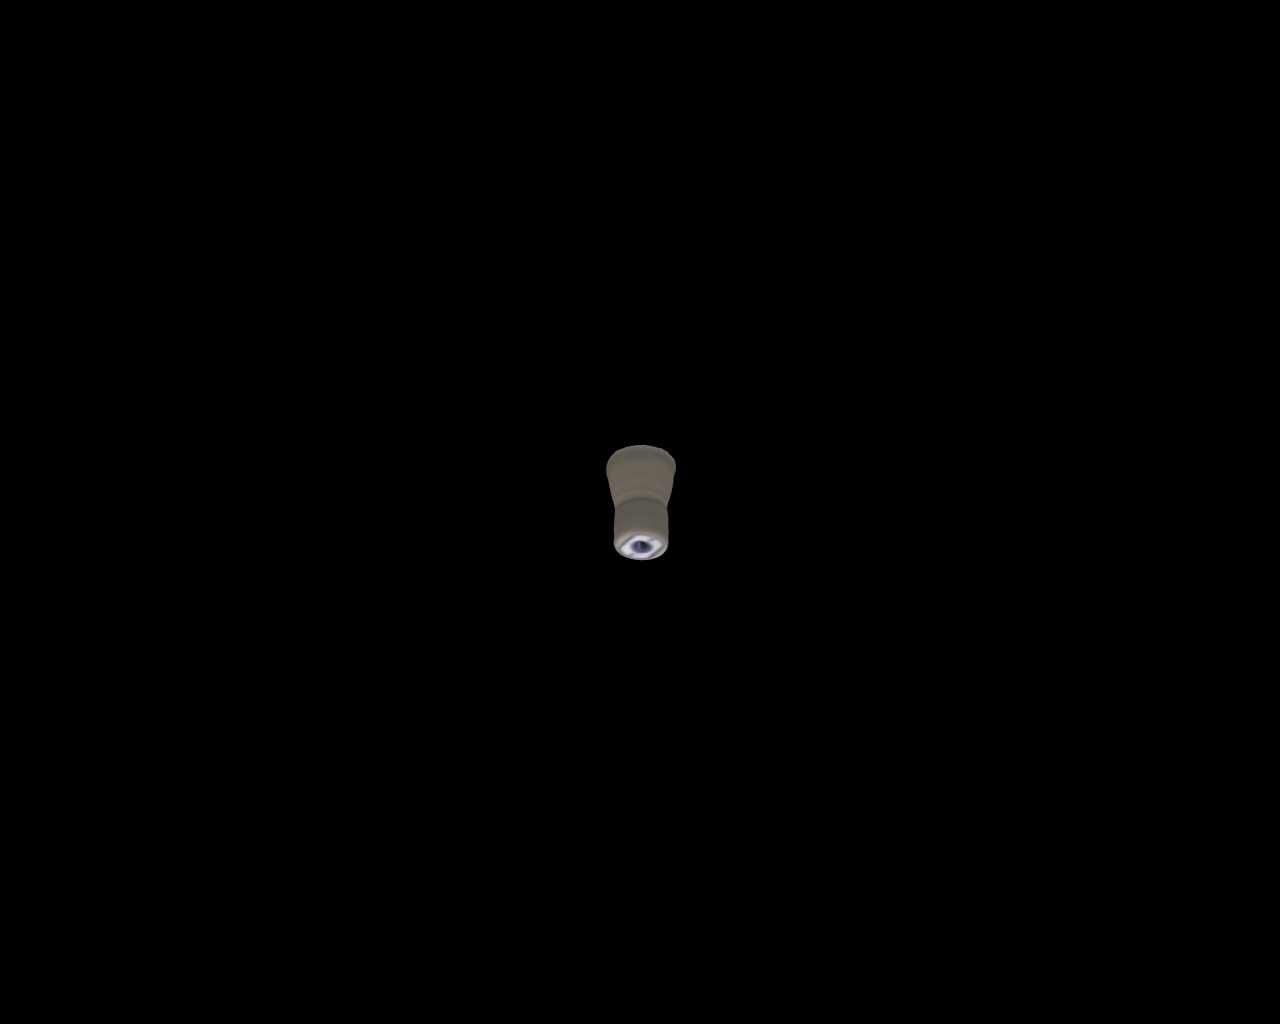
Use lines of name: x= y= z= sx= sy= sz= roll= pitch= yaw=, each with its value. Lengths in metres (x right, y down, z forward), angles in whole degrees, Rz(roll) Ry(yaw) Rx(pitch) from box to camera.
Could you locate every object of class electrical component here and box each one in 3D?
electrical component: x=0.001 y=-0.003 z=0.650 sx=0.044 sy=0.065 sz=0.044 roll=0 pitch=-36 yaw=0
